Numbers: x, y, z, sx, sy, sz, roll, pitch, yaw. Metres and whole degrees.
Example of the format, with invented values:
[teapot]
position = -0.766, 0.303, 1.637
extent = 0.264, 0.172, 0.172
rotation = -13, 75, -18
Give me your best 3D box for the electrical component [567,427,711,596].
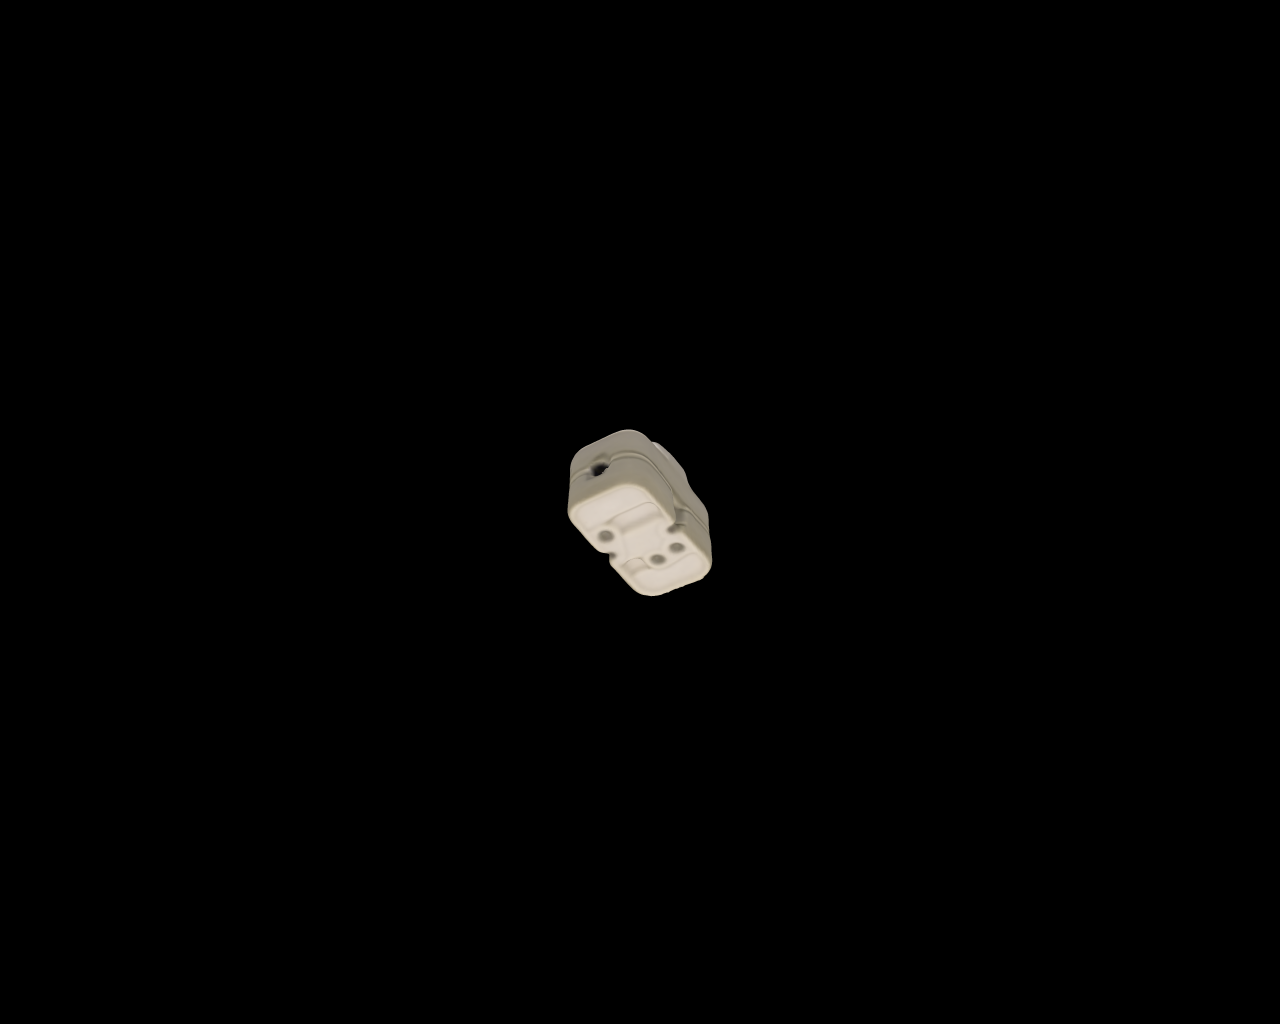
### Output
[electrical component]
position = 0.001, -0.003, 0.650
extent = 0.053, 0.059, 0.095
rotation = -24, -50, 22
